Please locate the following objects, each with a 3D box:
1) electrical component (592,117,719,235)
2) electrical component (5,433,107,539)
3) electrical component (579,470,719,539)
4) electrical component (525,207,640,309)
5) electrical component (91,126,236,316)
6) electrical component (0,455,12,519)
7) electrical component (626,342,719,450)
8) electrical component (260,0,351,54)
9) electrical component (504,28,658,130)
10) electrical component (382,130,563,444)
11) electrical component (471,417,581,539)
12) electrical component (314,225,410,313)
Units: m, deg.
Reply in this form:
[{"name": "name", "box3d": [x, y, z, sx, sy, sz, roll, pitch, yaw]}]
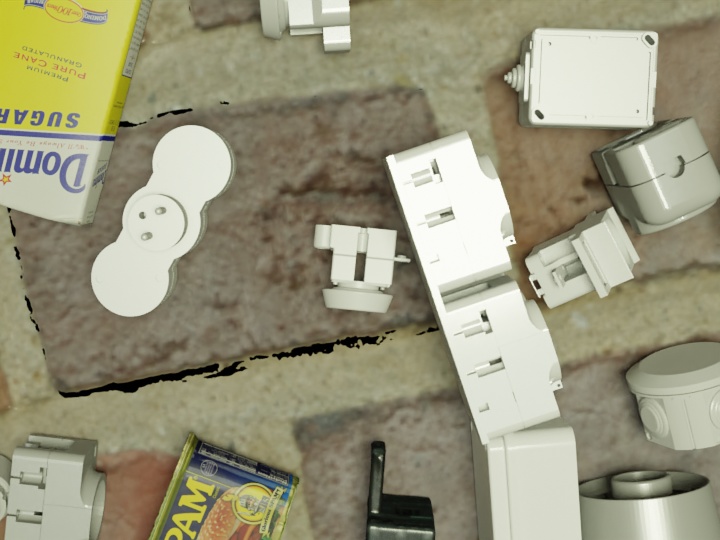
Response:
[{"name": "electrical component", "box3d": [0.195, -0.061, 0.704, 0.054, 0.095, 0.059, -25, 95, 2]}, {"name": "electrical component", "box3d": [-0.210, 0.165, 0.745, 0.056, 0.050, 0.089, 7, 95, -3]}, {"name": "electrical component", "box3d": [0.193, 0.171, 0.727, 0.099, 0.099, 0.064, -7, 89, 0]}, {"name": "electrical component", "box3d": [0.148, -0.007, 0.724, 0.064, 0.081, 0.042, -25, 95, 25]}, {"name": "electrical component", "box3d": [-0.132, -0.032, 0.716, 0.052, 0.073, 0.138, 29, 94, -3]}, {"name": "electrical component", "box3d": [-0.258, 0.156, 0.735, 0.040, 0.078, 0.040, -3, 107, -10]}, {"name": "electrical component", "box3d": [0.225, 0.083, 0.727, 0.080, 0.080, 0.051, -16, 100, 1]}, {"name": "electrical component", "box3d": [-0.038, -0.183, 0.712, 0.057, 0.058, 0.078, -4, 95, -3]}, {"name": "electrical component", "box3d": [0.143, -0.126, 0.715, 0.096, 0.061, 0.061, 2, 96, 0]}, {"name": "electrical component", "box3d": [0.074, 0.006, 0.705, 0.060, 0.105, 0.186, -19, 95, 1]}, {"name": "electrical component", "box3d": [0.112, 0.156, 0.733, 0.057, 0.078, 0.113, -5, 95, -3]}, {"name": "electrical component", "box3d": [0.000, 0.000, 0.735, 0.066, 0.048, 0.055, 6, 88, -1]}]
